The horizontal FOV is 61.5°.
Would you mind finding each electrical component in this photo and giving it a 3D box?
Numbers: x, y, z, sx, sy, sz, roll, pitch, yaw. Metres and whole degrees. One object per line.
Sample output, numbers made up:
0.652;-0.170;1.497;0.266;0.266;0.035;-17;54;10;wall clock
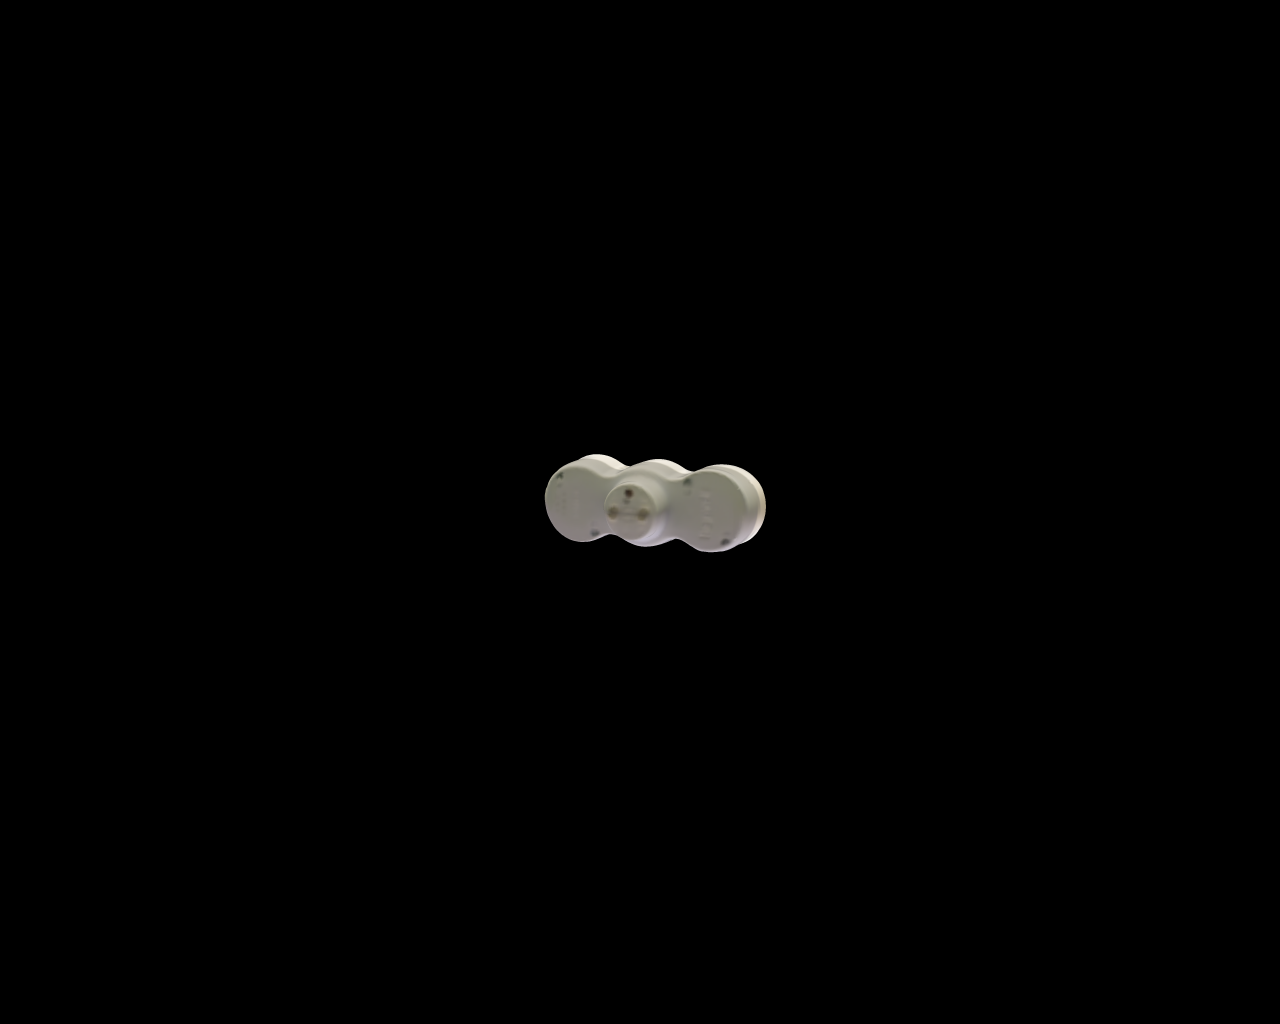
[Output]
0.001;-0.003;0.650;0.138;0.052;0.074;5;12;24;electrical component
